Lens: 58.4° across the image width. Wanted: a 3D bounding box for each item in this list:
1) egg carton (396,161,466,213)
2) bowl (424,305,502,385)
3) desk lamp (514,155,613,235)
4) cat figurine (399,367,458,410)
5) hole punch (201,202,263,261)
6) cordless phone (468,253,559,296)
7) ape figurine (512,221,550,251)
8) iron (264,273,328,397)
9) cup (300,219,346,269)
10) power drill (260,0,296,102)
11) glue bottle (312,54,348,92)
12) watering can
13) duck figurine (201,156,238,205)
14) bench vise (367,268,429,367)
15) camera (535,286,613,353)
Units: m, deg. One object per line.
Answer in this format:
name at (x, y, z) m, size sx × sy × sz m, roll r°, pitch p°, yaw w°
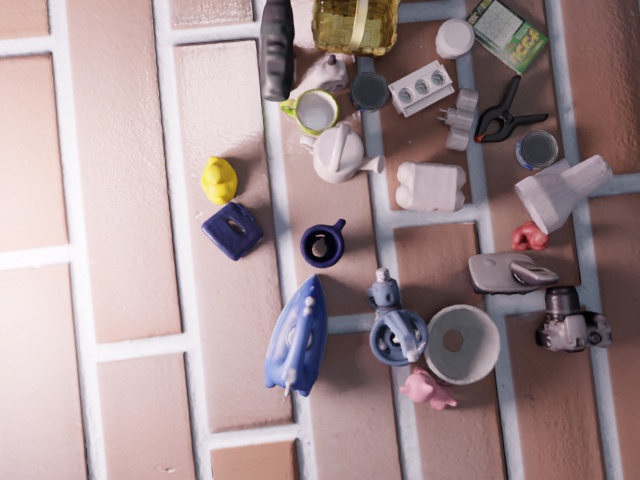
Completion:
egg carton at (0.240, -0.113, 1.241) m, size 0.150 × 0.069 × 0.107 m, roll 3°, pitch 87°, yaw -2°
bowl at (0.295, 0.219, 1.223) m, size 0.167 × 0.074 × 0.167 m, roll 0°, pitch 87°, yaw -3°
desk lamp at (0.488, -0.102, 1.180) m, size 0.203 × 0.213 × 0.118 m, roll -32°, pitch 89°, yaw -4°
cat figurine at (0.227, 0.314, 1.193) m, size 0.128 × 0.117 × 0.067 m, roll 27°, pitch 86°, yaw -1°
hole punch at (-0.183, -0.021, 1.205) m, size 0.108 × 0.091 × 0.101 m, roll 45°, pitch 86°, yaw 0°
cordless phone at (0.395, 0.071, 1.181) m, size 0.147 × 0.185 × 0.094 m, roll -4°, pitch 87°, yaw -3°
ape figurine at (0.463, -0.005, 1.235) m, size 0.078 × 0.092 × 0.076 m, roll 32°, pitch 86°, yaw 0°
iron at (-0.039, 0.194, 1.175) m, size 0.118 × 0.141 × 0.258 m, roll 13°, pitch 86°, yaw -2°
cup at (0.011, 0.004, 1.211) m, size 0.091 × 0.095 × 0.118 m, roll 38°, pitch 86°, yaw 0°
power drill at (-0.086, -0.386, 1.170) m, size 0.075 × 0.208 × 0.230 m, roll 1°, pitch 87°, yaw -2°
glue bottle at (0.023, -0.350, 1.191) m, size 0.078 × 0.173 × 0.037 m, roll -11°, pitch 87°, yaw -3°
watering can at (0.047, -0.180, 1.173) m, size 0.173 × 0.194 × 0.101 m, roll -3°, pitch 87°, yaw -3°
duck figurine at (-0.216, -0.129, 1.211) m, size 0.077 × 0.086 × 0.105 m, roll -8°, pitch 87°, yaw -3°
bench vise at (0.142, 0.167, 1.146) m, size 0.121 × 0.219 × 0.207 m, roll -32°, pitch 89°, yaw -4°
camera at (0.542, 0.166, 1.225) m, size 0.143 × 0.100 × 0.137 m, roll -5°, pitch 87°, yaw -3°
